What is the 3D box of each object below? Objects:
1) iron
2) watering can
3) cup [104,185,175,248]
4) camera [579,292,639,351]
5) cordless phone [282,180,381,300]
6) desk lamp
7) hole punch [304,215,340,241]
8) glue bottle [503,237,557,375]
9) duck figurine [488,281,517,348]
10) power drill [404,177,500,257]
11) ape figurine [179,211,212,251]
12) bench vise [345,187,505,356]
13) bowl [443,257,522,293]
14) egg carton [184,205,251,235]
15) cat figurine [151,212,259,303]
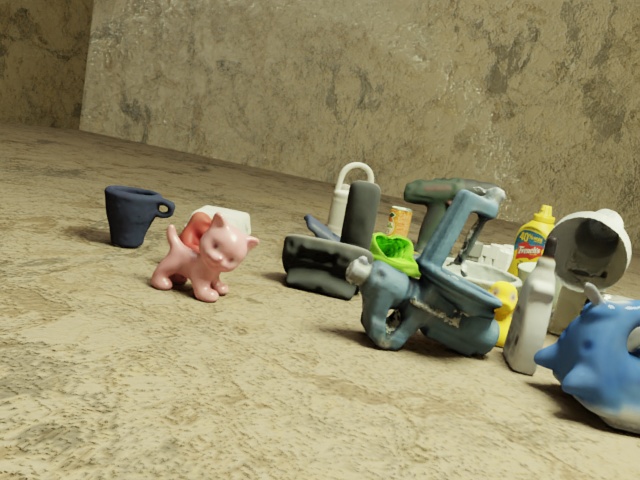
[{"bbox_3d":[0.388,0.136,0.641,0.258,0.141,0.118,11,10,-4],"label":"iron"},{"bbox_3d":[0.074,-0.099,1.428,0.101,0.194,0.172,4,12,-34],"label":"watering can"},{"bbox_3d":[-0.299,-0.034,0.944,0.117,0.095,0.092,12,10,5],"label":"cup"},{"bbox_3d":[0.443,0.137,0.807,0.136,0.101,0.143,13,10,10],"label":"camera"},{"bbox_3d":[0.020,-0.011,0.914,0.147,0.185,0.094,11,10,1],"label":"cordless phone"},{"bbox_3d":[0.430,0.054,0.927,0.117,0.213,0.204,17,12,31],"label":"desk lamp"},{"bbox_3d":[0.010,0.004,1.089,0.101,0.091,0.108,10,10,-8],"label":"hole punch"},{"bbox_3d":[0.276,0.080,0.734,0.037,0.173,0.078,12,10,6],"label":"glue bottle"},{"bbox_3d":[0.264,0.102,0.845,0.077,0.086,0.105,14,11,14],"label":"duck figurine"},{"bbox_3d":[0.313,-0.058,1.426,0.229,0.208,0.076,13,10,10],"label":"power drill"},{"bbox_3d":[-0.188,0.002,0.879,0.076,0.092,0.078,14,11,16],"label":"ape figurine"},{"bbox_3d":[0.147,0.034,0.710,0.208,0.220,0.121,6,12,-28],"label":"bench vise"},{"bbox_3d":[0.248,0.083,0.964,0.167,0.075,0.167,11,10,-2],"label":"bowl"},{"bbox_3d":[-0.185,-0.018,1.057,0.107,0.069,0.150,11,10,-1],"label":"egg carton"},{"bbox_3d":[-0.152,0.016,0.770,0.127,0.118,0.067,13,10,9],"label":"cat figurine"}]
